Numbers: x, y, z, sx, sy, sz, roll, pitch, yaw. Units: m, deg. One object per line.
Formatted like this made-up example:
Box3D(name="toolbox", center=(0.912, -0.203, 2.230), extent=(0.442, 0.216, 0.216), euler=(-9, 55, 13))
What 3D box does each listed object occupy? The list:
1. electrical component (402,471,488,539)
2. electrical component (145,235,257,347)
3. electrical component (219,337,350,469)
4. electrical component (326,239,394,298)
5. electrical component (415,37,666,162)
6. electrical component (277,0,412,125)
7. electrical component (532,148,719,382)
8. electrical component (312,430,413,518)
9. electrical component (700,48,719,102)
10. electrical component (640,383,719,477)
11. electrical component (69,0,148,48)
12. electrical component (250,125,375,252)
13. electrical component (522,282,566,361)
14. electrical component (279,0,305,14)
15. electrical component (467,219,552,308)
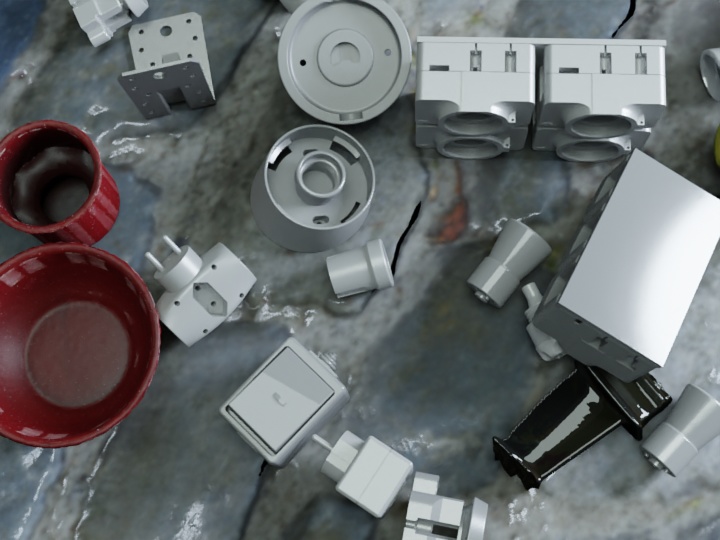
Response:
Box3D(name="electrical component", center=(0.063, 0.195, 0.801), extent=(0.057, 0.058, 0.078), euler=(9, 77, 8))
Box3D(name="electrical component", center=(-0.136, 0.007, 0.855), extent=(0.077, 0.043, 0.079), euler=(-45, 112, -8))
Box3D(name="electrical component", center=(-0.053, 0.098, 0.829), extent=(0.062, 0.061, 0.096), euler=(43, 82, 12))
Box3D(name="electrical component", center=(0.000, 0.000, 0.863), extent=(0.046, 0.040, 0.040), euler=(-16, 76, 5))
Box3D(name="electrical component", center=(0.138, -0.133, 0.853), extent=(0.186, 0.105, 0.060), euler=(2, 76, 4))
Box3D(name="electrical component", center=(-0.011, -0.175, 0.890), extent=(0.108, 0.060, 0.108), euler=(0, 98, 3))
Box3D(name="electrical component", center=(0.206, -0.002, 0.820), extent=(0.089, 0.061, 0.150), euler=(32, 66, -1))
Box3D(name="electrical component", center=(-0.004, 0.147, 0.812), extent=(0.077, 0.065, 0.047), euler=(32, 80, 10))
Box3D(name="electrical component", center=(0.315, -0.168, 0.883), extent=(0.055, 0.045, 0.045), euler=(-19, 76, -2))
Box3D(name="electrical component", center=(0.245, 0.124, 0.817), extent=(0.044, 0.044, 0.065), euler=(43, 87, 12))
Box3D(name="electrical component", center=(-0.218, -0.233, 0.930), extent=(0.055, 0.048, 0.066), euler=(-27, 76, 4))
Box3D(name="electrical component", center=(-0.038, -0.068, 0.881), extent=(0.099, 0.064, 0.099), euler=(3, 74, -10))
Box3D(name="electrical component", center=(0.146, 0.039, 0.847), extent=(0.035, 0.035, 0.061), euler=(-25, 74, -3))
Box3D(name="electrical component", center=(-0.068, -0.257, 0.921), extent=(0.079, 0.044, 0.077), euler=(-10, 115, 37))
Box3D(name="electrical component", center=(0.116, -0.003, 0.856), extent=(0.044, 0.044, 0.065), euler=(38, 86, 11))
